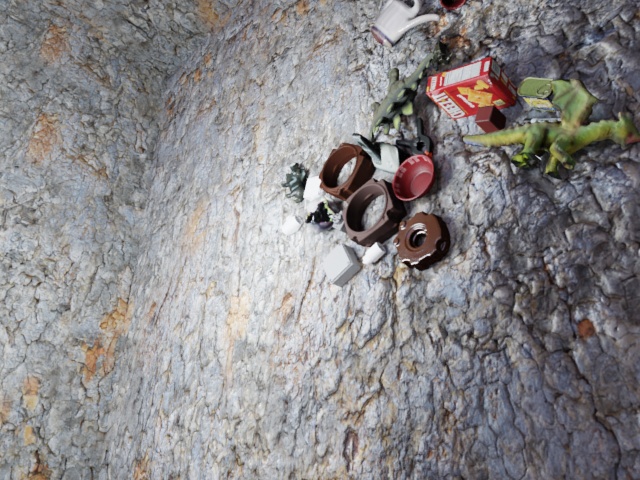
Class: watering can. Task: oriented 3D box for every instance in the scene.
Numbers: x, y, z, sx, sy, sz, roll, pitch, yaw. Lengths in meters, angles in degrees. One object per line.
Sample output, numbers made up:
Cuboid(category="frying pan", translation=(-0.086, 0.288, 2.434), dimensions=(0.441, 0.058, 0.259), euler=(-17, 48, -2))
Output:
Cuboid(category="watering can", translation=(0.315, -0.844, 1.996), dimensions=(0.222, 0.103, 0.355), euler=(-48, 40, 18))

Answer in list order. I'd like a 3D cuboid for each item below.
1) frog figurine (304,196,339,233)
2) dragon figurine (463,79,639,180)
Cuboid(category="frog figurine", translation=(0.006, -0.097, 1.918), dimensions=(0.160, 0.122, 0.137), euler=(-102, 32, -86))
Cuboid(category="dragon figurine", translation=(0.590, -0.299, 1.320), dimensions=(0.414, 0.121, 0.243), euler=(29, 91, 36))
